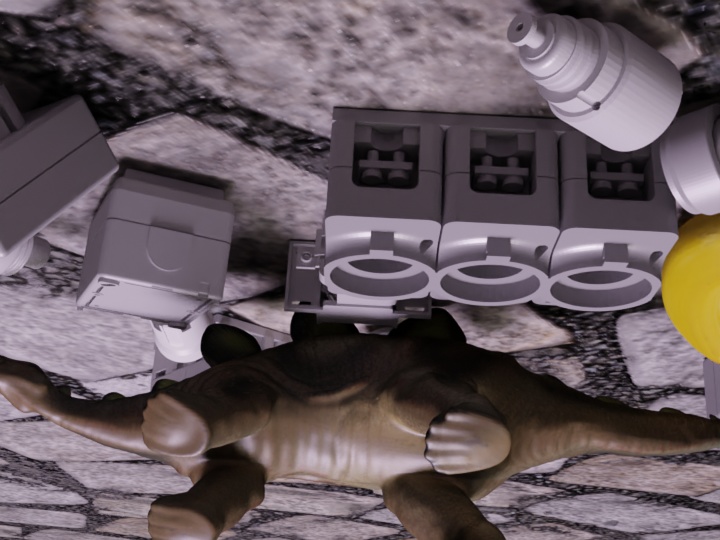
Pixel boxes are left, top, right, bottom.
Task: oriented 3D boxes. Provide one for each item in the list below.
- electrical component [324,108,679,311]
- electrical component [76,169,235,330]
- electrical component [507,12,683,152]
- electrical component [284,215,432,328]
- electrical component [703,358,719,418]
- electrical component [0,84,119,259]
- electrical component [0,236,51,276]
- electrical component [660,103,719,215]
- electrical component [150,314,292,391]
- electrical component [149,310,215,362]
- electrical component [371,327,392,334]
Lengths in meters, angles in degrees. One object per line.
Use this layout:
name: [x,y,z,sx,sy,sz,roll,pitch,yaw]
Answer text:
electrical component: [0.060,-0.022,0.498,0.150,0.061,0.089,3,157,0]
electrical component: [-0.109,-0.009,0.562,0.062,0.061,0.096,12,163,-20]
electrical component: [0.085,-0.074,0.400,0.078,0.040,0.040,21,151,-36]
electrical component: [0.000,0.000,0.584,0.081,0.042,0.063,3,156,-1]
electrical component: [0.272,0.088,0.750,0.066,0.047,0.076,5,157,-4]
electrical component: [-0.157,-0.053,0.450,0.047,0.083,0.075,-12,115,32]
electrical component: [-0.193,-0.016,0.569,0.048,0.048,0.062,-11,160,30]
electrical component: [0.158,-0.050,0.442,0.045,0.045,0.055,23,150,-39]
electrical component: [-0.066,0.090,0.780,0.150,0.061,0.089,20,152,-34]
electrical component: [-0.113,0.031,0.677,0.040,0.040,0.046,1,151,4]
electrical component: [0.024,0.069,0.746,0.044,0.044,0.065,-1,162,9]
